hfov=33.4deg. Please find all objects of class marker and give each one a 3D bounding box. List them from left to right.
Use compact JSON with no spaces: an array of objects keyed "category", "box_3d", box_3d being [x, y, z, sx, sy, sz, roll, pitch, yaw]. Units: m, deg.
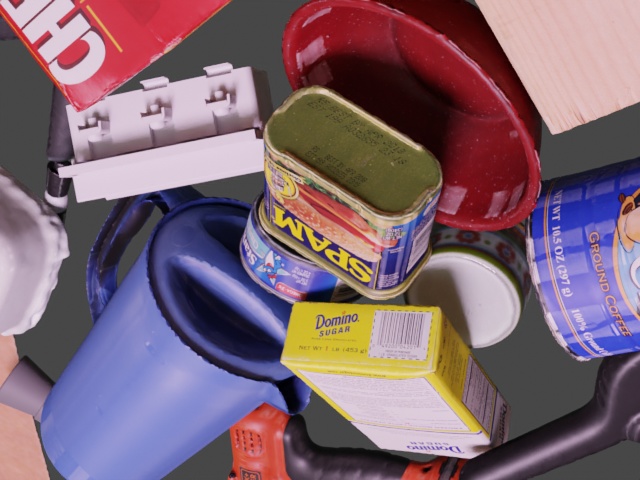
[{"category":"marker","box_3d":[-0.196,-0.012,0.782,0.020,0.020,0.121,26,130,7]}]

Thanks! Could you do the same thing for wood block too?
[{"category":"wood block","box_3d":[0.105,-0.166,0.485,0.091,0.090,0.206,-21,112,36]}]

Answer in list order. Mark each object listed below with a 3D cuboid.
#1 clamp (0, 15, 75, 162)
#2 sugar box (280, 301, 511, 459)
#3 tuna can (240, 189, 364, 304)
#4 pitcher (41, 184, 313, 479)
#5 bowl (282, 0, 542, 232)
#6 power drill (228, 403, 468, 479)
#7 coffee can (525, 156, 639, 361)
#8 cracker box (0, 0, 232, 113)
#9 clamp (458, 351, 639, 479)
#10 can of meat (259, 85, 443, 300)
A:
[{"category":"clamp","box_3d":[-0.169,-0.136,0.671,0.120,0.039,0.172,38,126,-11]},{"category":"sugar box","box_3d":[0.054,0.091,0.665,0.093,0.048,0.176,2,157,24]},{"category":"tuna can","box_3d":[-0.004,0.001,0.655,0.086,0.086,0.034,25,128,8]},{"category":"pitcher","box_3d":[-0.110,0.078,0.744,0.144,0.149,0.243,25,137,-20]},{"category":"bowl","box_3d":[0.059,-0.079,0.567,0.162,0.055,0.162,33,156,16]},{"category":"power drill","box_3d":[0.020,0.205,0.803,0.188,0.057,0.184,9,126,20]},{"category":"coffee can","box_3d":[0.192,0.001,0.550,0.141,0.102,0.103,-15,115,33]},{"category":"cracker box","box_3d":[-0.097,-0.178,0.516,0.214,0.072,0.164,-25,107,44]},{"category":"clamp","box_3d":[0.187,0.106,0.644,0.164,0.036,0.210,11,126,-11]},{"category":"can of meat","box_3d":[0.016,-0.026,0.586,0.102,0.057,0.084,33,154,16]}]
